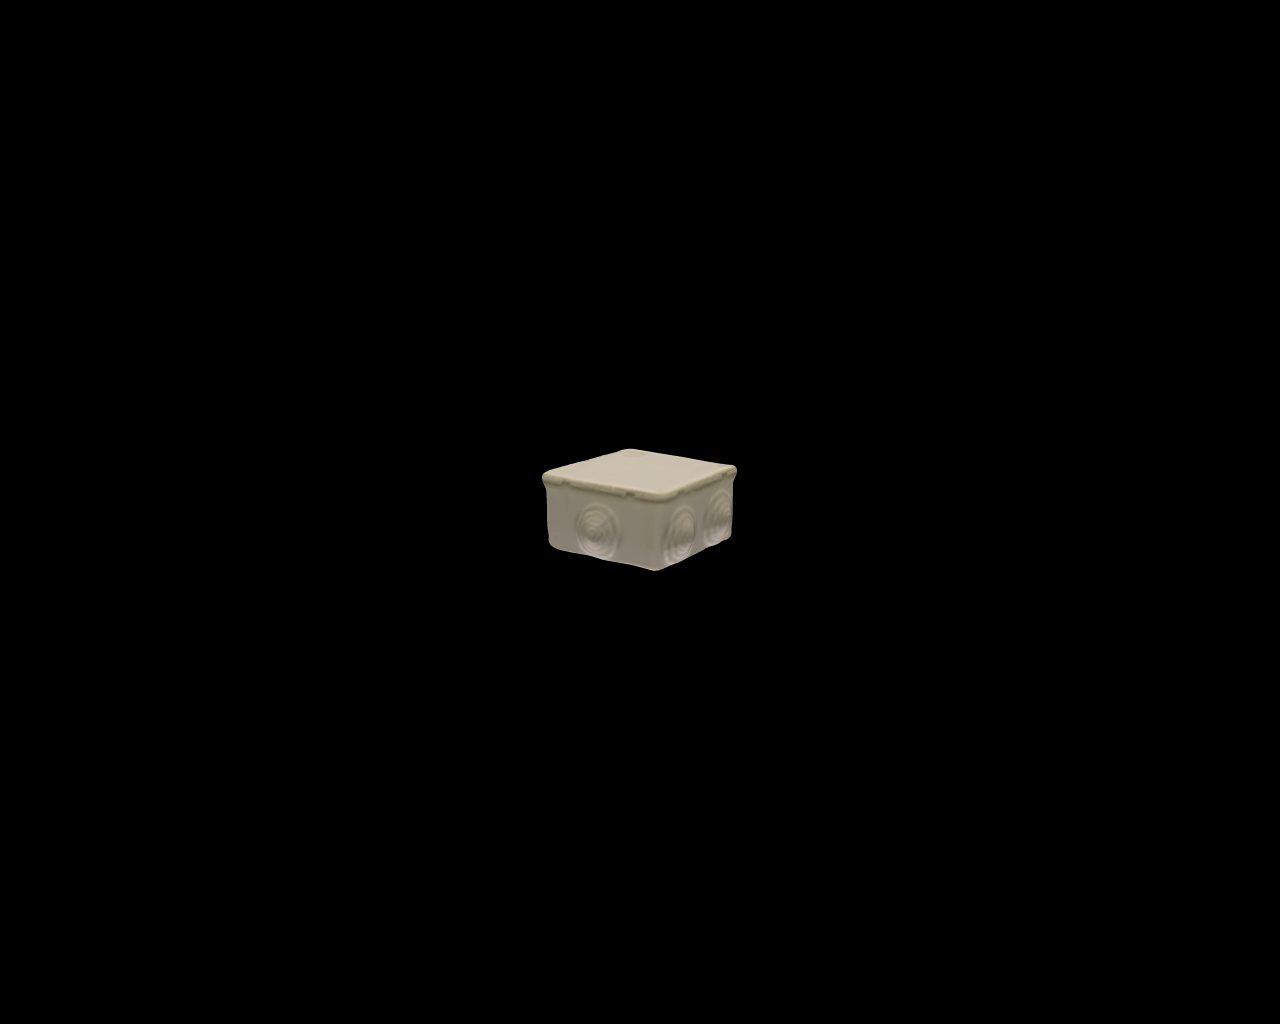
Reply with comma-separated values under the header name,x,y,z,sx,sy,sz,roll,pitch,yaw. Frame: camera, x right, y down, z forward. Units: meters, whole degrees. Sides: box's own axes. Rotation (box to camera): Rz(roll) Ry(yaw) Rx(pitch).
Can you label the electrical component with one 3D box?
name,x,y,z,sx,sy,sz,roll,pitch,yaw
electrical component,0.001,-0.003,0.650,0.100,0.048,0.100,11,19,34
